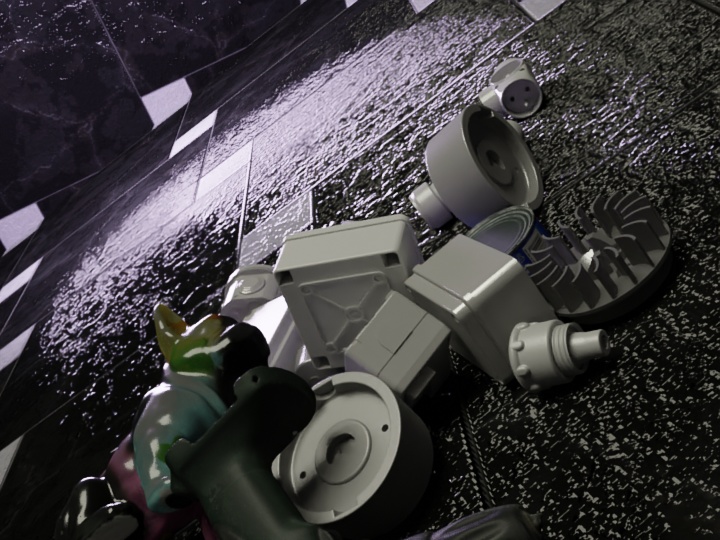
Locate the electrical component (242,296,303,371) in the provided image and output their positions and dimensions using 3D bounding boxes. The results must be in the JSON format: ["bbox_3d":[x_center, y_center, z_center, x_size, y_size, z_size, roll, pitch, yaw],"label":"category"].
[{"bbox_3d":[-0.081,0.080,0.993,0.078,0.057,0.113,-25,25,34],"label":"electrical component"}]

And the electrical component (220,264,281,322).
[{"bbox_3d":[-0.100,0.038,1.083,0.080,0.080,0.051,-29,29,28],"label":"electrical component"}]

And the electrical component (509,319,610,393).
[{"bbox_3d":[0.132,0.053,0.704,0.062,0.048,0.048,-16,31,35],"label":"electrical component"}]

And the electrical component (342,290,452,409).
[{"bbox_3d":[0.030,0.070,0.795,0.061,0.061,0.096,-50,-16,-19],"label":"electrical component"}]

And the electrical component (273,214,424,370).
[{"bbox_3d":[0.000,0.019,0.870,0.109,0.108,0.056,-10,33,19],"label":"electrical component"}]

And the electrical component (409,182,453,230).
[{"bbox_3d":[0.081,-0.072,1.045,0.055,0.045,0.045,-38,21,8],"label":"electrical component"}]

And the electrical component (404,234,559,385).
[{"bbox_3d":[0.088,0.027,0.782,0.057,0.078,0.113,-39,20,-7],"label":"electrical component"}]

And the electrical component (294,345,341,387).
[{"bbox_3d":[-0.036,0.079,0.943,0.040,0.040,0.078,-33,21,17],"label":"electrical component"}]

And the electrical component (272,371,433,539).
[{"bbox_3d":[-0.001,0.131,0.733,0.108,0.060,0.108,-23,48,28],"label":"electrical component"}]

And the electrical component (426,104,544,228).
[{"bbox_3d":[0.105,-0.085,0.951,0.060,0.108,0.108,-33,20,35],"label":"electrical component"}]

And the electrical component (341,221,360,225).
[{"bbox_3d":[0.000,0.000,0.963,0.061,0.096,0.061,-46,22,-17],"label":"electrical component"}]

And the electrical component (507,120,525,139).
[{"bbox_3d":[0.142,-0.120,1.049,0.044,0.044,0.065,-30,18,24],"label":"electrical component"}]

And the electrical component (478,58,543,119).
[{"bbox_3d":[0.154,-0.186,1.155,0.079,0.044,0.077,-34,22,16],"label":"electrical component"}]
